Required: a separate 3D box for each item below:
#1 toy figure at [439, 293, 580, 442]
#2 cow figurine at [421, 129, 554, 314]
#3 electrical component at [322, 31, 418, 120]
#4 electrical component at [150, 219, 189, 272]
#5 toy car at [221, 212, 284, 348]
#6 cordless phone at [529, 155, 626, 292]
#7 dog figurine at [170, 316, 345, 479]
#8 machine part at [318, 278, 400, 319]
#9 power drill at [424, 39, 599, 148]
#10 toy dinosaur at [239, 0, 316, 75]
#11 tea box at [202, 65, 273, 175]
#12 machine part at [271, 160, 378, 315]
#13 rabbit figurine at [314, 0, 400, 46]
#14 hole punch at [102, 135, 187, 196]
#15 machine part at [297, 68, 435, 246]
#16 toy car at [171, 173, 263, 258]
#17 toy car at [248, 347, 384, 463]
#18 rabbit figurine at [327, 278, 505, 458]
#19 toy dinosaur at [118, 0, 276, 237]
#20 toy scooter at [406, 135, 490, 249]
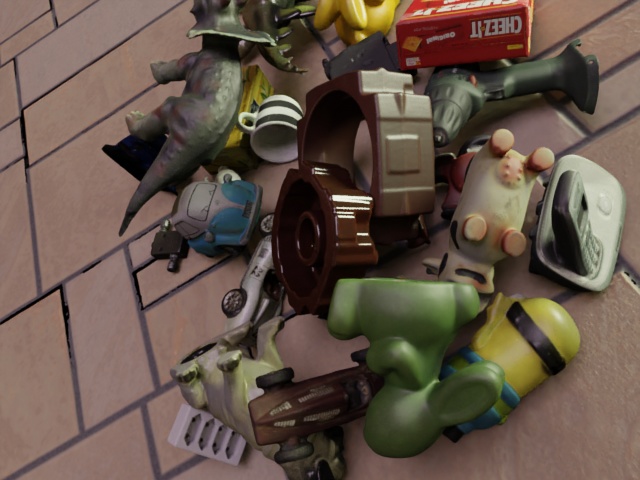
[{"bbox_3d":[0.188,0.136,0.561,0.180,0.082,0.089,-45,52,-6],"label":"toy figure"},{"bbox_3d":[0.176,-0.009,0.594,0.085,0.127,0.195,18,84,1],"label":"cow figurine"},{"bbox_3d":[0.080,-0.255,0.834,0.134,0.058,0.115,-24,58,11],"label":"electrical component"},{"bbox_3d":[-0.239,0.008,0.852,0.063,0.021,0.094,-5,62,21],"label":"electrical component"},{"bbox_3d":[-0.068,0.045,0.725,0.056,0.073,0.201,13,70,33],"label":"toy car"},{"bbox_3d":[0.265,-0.040,0.560,0.089,0.184,0.146,10,68,32],"label":"cordless phone"},{"bbox_3d":[-0.073,0.201,0.615,0.121,0.190,0.172,-31,10,-38],"label":"dog figurine"},{"bbox_3d":[0.053,0.069,0.659,0.139,0.039,0.084,-11,45,50],"label":"machine part"},{"bbox_3d":[0.235,-0.186,0.684,0.207,0.085,0.232,-9,34,17],"label":"power drill"},{"bbox_3d":[-0.094,-0.417,0.949,0.199,0.105,0.471,-22,54,21],"label":"toy dinosaur"},{"bbox_3d":[-0.144,-0.200,0.895,0.098,0.068,0.169,-5,62,22],"label":"tea box"},{"bbox_3d":[-0.001,-0.002,0.623,0.056,0.179,0.179,0,52,-28],"label":"machine part"},{"bbox_3d":[0.043,-0.395,0.857,0.122,0.173,0.162,11,64,24],"label":"rabbit figurine"},{"bbox_3d":[-0.277,-0.144,0.891,0.116,0.142,0.092,22,70,43],"label":"hole punch"},{"bbox_3d":[0.052,-0.097,0.666,0.202,0.087,0.200,4,99,61],"label":"machine part"},{"bbox_3d":[-0.158,-0.038,0.769,0.162,0.103,0.109,-12,57,51],"label":"toy car"},{"bbox_3d":[0.017,0.165,0.560,0.053,0.202,0.089,-27,71,43],"label":"toy car"},{"bbox_3d":[0.094,0.123,0.518,0.159,0.121,0.170,2,88,22],"label":"rabbit figurine"},{"bbox_3d":[-0.174,-0.194,0.780,0.192,0.131,0.404,-3,72,43],"label":"toy dinosaur"},{"bbox_3d":[0.160,-0.055,0.681,0.184,0.075,0.135,-5,65,22],"label":"toy scooter"}]
